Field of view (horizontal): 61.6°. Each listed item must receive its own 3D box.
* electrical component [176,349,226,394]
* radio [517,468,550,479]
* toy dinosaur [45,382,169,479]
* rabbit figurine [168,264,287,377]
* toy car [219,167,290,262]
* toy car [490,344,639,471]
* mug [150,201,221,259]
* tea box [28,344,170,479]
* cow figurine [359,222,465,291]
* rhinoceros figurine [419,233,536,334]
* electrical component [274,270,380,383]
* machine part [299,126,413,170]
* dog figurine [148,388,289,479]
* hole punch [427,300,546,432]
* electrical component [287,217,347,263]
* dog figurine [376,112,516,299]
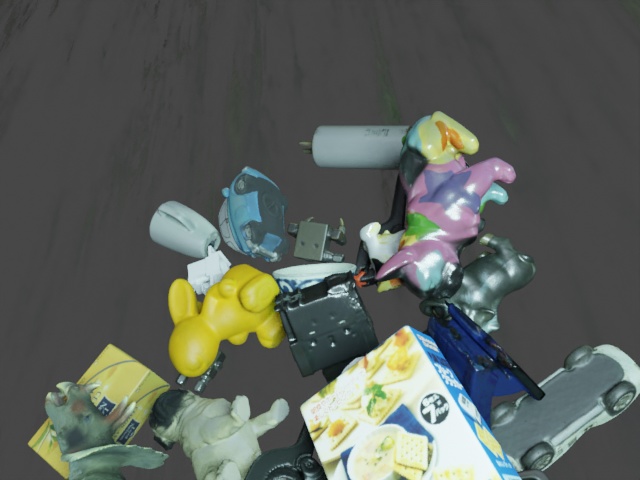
[{"bbox_3d":[-0.174,0.179,0.801,0.063,0.021,0.094,13,58,26],"label":"electrical component"},{"bbox_3d":[0.139,0.330,0.546,0.230,0.073,0.131,-18,50,8],"label":"radio"},{"bbox_3d":[-0.244,0.324,0.561,0.192,0.131,0.405,-25,34,-13],"label":"toy dinosaur"},{"bbox_3d":[-0.152,0.112,0.770,0.163,0.121,0.173,29,62,31],"label":"rabbit figurine"},{"bbox_3d":[-0.116,-0.031,0.900,0.103,0.109,0.162,-25,59,29],"label":"toy car"},{"bbox_3d":[0.275,0.194,0.615,0.202,0.056,0.074,-34,45,-4],"label":"toy car"},{"bbox_3d":[-0.227,-0.019,0.921,0.107,0.109,0.081,24,60,18],"label":"mug"},{"bbox_3d":[-0.311,0.248,0.767,0.098,0.068,0.169,19,61,30],"label":"tea box"},{"bbox_3d":[0.148,0.008,0.756,0.167,0.068,0.098,-17,65,-1],"label":"cow figurine"},{"bbox_3d":[0.204,0.077,0.724,0.190,0.073,0.112,-37,62,-13],"label":"rhinoceros figurine"},{"bbox_3d":[0.014,0.120,0.716,0.115,0.134,0.058,-21,16,5],"label":"electrical component"},{"bbox_3d":[0.076,-0.162,0.937,0.243,0.079,0.079,5,56,23],"label":"machine part"},{"bbox_3d":[-0.144,0.276,0.686,0.191,0.121,0.172,-15,55,33],"label":"dog figurine"},{"bbox_3d":[0.170,0.146,0.607,0.092,0.115,0.142,-40,26,5],"label":"hole punch"},{"bbox_3d":[-0.003,-0.002,0.869,0.102,0.045,0.078,1,83,23],"label":"electrical component"},{"bbox_3d":[0.132,-0.032,0.685,0.219,0.108,0.192,-44,75,-8],"label":"dog figurine"}]
